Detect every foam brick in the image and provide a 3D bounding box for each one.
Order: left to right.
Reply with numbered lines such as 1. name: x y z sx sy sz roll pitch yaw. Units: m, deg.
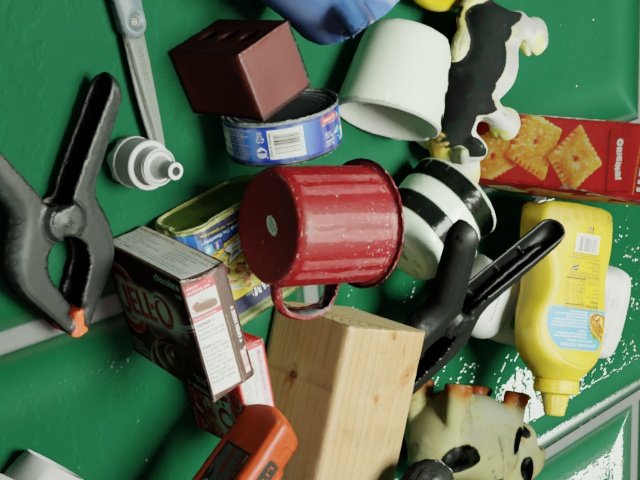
1. foam brick: -0.055 -0.119 0.739 0.052 0.078 0.051 -41 124 -31

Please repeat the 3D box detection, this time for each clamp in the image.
1. clamp: -0.165 -0.024 0.687 0.120 0.039 0.171 -28 124 -30
2. clamp: 0.106 0.059 0.896 0.164 0.036 0.210 8 124 -54

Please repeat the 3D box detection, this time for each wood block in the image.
1. wood block: 0.004 0.161 0.855 0.090 0.091 0.206 8 95 -44

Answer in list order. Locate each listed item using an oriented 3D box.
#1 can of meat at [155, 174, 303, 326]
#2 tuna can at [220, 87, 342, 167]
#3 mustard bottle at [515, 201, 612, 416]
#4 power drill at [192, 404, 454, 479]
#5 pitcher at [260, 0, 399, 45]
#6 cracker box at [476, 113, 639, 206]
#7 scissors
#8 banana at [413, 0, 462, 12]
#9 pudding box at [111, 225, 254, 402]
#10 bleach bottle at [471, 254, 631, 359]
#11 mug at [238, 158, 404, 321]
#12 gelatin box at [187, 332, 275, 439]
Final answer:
1. can of meat: -0.064 0.008 0.777 0.101 0.058 0.084 -32 119 -34
2. tuna can: -0.027 -0.082 0.768 0.085 0.086 0.034 -26 119 -36
3. mustard bottle: 0.220 0.064 0.974 0.096 0.058 0.191 9 84 -38
4. power drill: 0.001 0.200 0.765 0.187 0.057 0.184 46 71 -27
5. pitcher: -0.048 -0.244 0.675 0.242 0.149 0.145 29 86 -42
6. cracker box: 0.258 -0.065 0.951 0.163 0.214 0.072 6 96 -44
7. scissors: -0.115 -0.162 0.713 0.096 0.016 0.201 -42 126 -28
8. banana: 0.132 -0.243 0.904 0.197 0.037 0.069 -41 143 -33
9. pudding box: -0.096 0.046 0.716 0.039 0.114 0.090 -29 118 -31
10. bleach bottle: 0.204 0.054 1.039 0.250 0.068 0.102 14 87 -42
11. mug: -0.005 0.001 0.736 0.081 0.093 0.117 -3 115 -36
12. gelatin box: -0.068 0.107 0.785 0.030 0.073 0.089 -26 118 -35
